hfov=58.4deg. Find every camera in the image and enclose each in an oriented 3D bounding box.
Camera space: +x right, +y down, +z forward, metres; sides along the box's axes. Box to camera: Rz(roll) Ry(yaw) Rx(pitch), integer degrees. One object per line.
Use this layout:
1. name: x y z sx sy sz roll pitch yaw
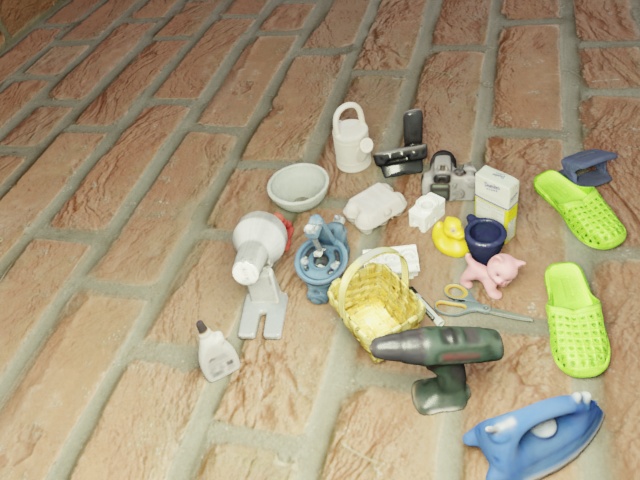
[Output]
1. camera: 0.334 -0.178 1.479 0.143 0.101 0.137 1 46 12

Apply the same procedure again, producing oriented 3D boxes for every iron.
1. iron: 0.376 0.307 0.961 0.258 0.142 0.118 -20 45 -9

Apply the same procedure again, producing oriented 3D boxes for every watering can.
1. watering can: 0.090 -0.286 1.568 0.172 0.194 0.101 27 56 32

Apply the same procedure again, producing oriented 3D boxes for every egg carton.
1. egg carton: 0.139 -0.080 1.443 0.150 0.069 0.107 -32 48 -20

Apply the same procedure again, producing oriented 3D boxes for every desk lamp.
1. desk lamp: -0.131 0.074 1.240 0.117 0.214 0.203 -3 45 9

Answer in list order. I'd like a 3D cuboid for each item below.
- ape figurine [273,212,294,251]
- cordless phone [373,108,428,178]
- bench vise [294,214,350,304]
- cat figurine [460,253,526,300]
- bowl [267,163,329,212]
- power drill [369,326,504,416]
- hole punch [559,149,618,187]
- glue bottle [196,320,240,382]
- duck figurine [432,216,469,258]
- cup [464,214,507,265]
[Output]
1. ape figurine: -0.101 -0.029 1.423 0.078 0.092 0.076 -38 50 -24
2. cordless phone: 0.213 -0.268 1.532 0.147 0.185 0.094 -13 45 -2
3. bench vise: 0.000 0.006 1.278 0.121 0.220 0.207 -5 45 6
4. cat figurine: 0.367 0.062 1.223 0.127 0.118 0.067 19 52 27
5. bowl: -0.053 -0.127 1.523 0.167 0.075 0.167 -6 45 6
6. power drill: 0.208 0.228 1.025 0.229 0.209 0.075 -10 45 1
7. hole punch: 0.668 -0.192 1.435 0.109 0.091 0.101 -18 45 -7
8. glue bottle: -0.215 0.215 1.146 0.078 0.173 0.037 -25 46 -13
9. duck figurine: 0.306 -0.019 1.338 0.078 0.086 0.104 -28 47 -16
10. cup: 0.364 0.004 1.297 0.092 0.095 0.117 -20 45 -9
